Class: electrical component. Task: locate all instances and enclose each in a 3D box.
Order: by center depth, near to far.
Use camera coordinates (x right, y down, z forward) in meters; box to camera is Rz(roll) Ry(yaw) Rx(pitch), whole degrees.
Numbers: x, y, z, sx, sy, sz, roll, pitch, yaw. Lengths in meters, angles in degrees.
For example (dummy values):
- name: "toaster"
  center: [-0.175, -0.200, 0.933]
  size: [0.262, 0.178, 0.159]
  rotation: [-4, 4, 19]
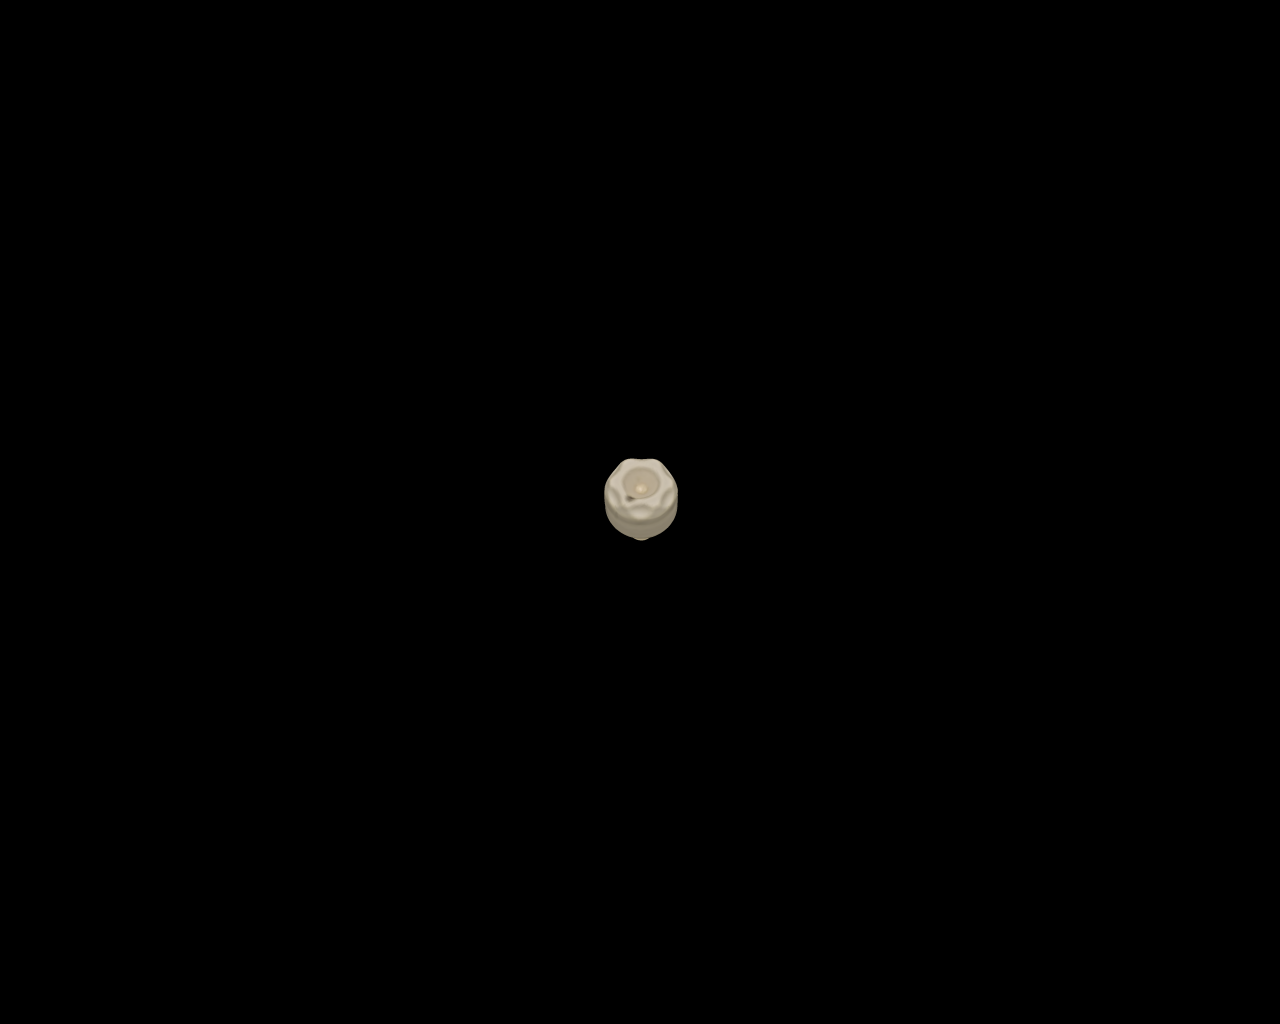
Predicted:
- name: "electrical component"
  center: [0.001, -0.003, 0.650]
  size: [0.043, 0.043, 0.062]
  rotation: [0, -30, 0]
